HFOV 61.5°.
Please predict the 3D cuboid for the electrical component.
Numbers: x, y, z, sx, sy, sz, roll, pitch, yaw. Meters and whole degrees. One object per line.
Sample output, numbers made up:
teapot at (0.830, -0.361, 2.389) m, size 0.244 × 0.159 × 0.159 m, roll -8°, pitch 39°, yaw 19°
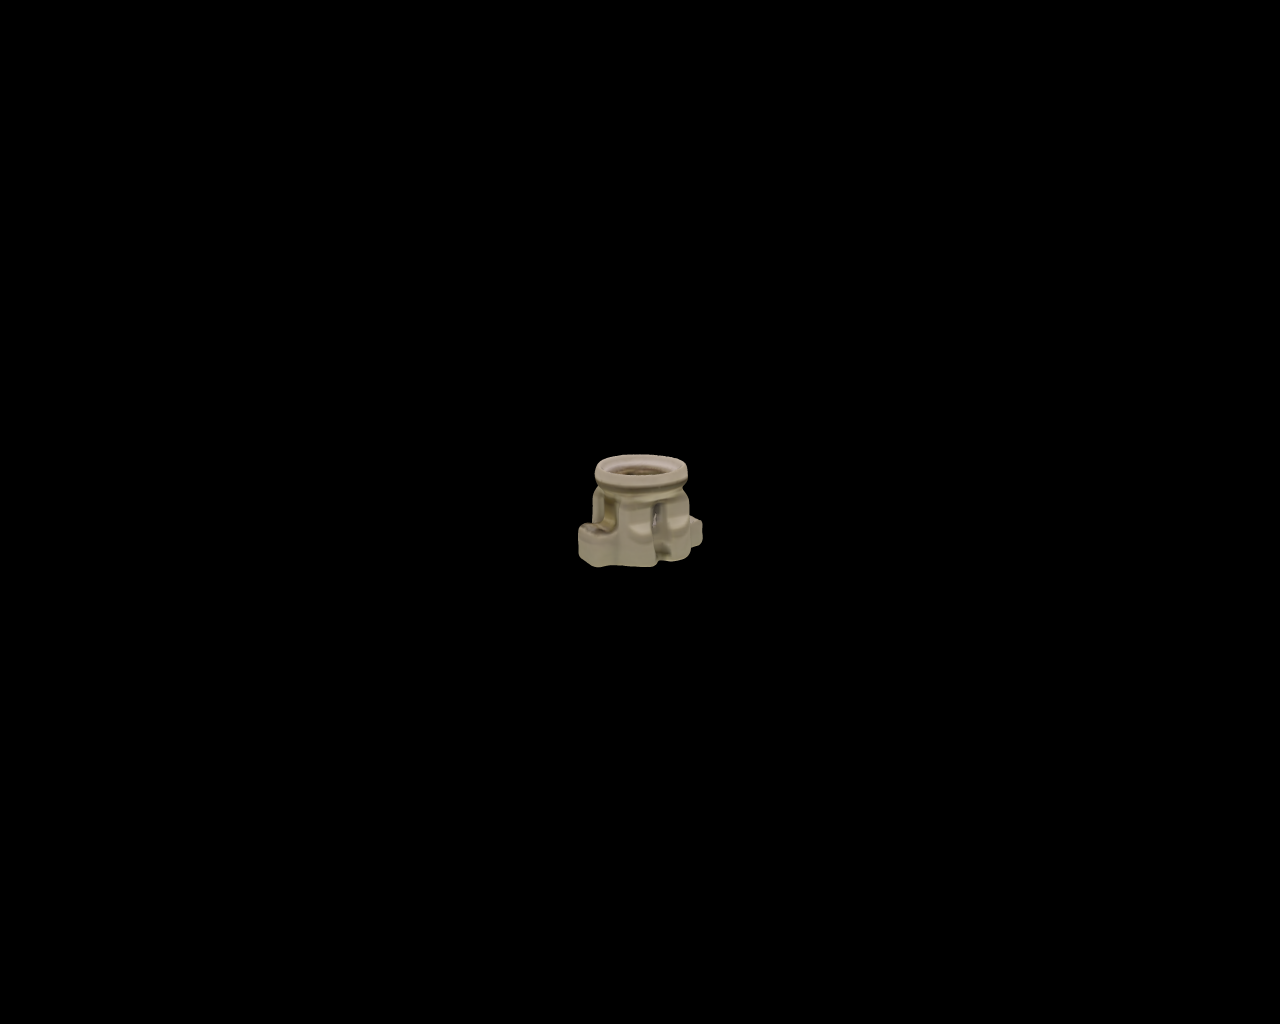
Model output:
electrical component at (0.001, -0.003, 0.650) m, size 0.078 × 0.056 × 0.058 m, roll -9°, pitch 19°, yaw -29°
